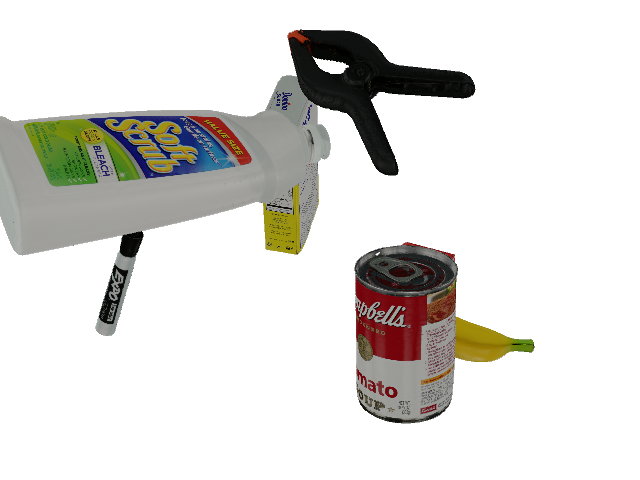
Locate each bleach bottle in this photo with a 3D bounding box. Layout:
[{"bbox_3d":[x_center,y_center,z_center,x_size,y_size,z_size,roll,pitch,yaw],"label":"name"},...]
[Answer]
[{"bbox_3d":[-0.113,-0.060,0.797,0.250,0.103,0.068,-13,-36,-24],"label":"bleach bottle"}]

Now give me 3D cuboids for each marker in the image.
[{"bbox_3d":[-0.185,0.037,0.982,0.020,0.121,0.020,16,31,-10],"label":"marker"}]

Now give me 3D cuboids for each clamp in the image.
[{"bbox_3d":[0.047,-0.141,0.937,0.120,0.172,0.039,-35,-25,-21],"label":"clamp"}]

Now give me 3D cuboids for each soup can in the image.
[{"bbox_3d":[0.057,0.063,0.722,0.068,0.102,0.068,-1,26,0],"label":"soup can"}]

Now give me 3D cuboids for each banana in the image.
[{"bbox_3d":[0.108,0.075,1.029,0.069,0.037,0.198,2,19,-44],"label":"banana"}]

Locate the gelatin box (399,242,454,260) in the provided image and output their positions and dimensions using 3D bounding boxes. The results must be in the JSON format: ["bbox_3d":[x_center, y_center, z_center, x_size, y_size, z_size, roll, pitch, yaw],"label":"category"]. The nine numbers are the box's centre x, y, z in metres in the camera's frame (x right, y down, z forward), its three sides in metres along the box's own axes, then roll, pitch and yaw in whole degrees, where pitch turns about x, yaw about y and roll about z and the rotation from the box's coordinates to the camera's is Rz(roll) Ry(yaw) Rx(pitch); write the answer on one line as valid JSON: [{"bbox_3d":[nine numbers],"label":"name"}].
[{"bbox_3d":[0.134,0.052,1.360,0.073,0.089,0.030,17,34,36],"label":"gelatin box"}]

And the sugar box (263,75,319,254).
[{"bbox_3d":[-0.032,-0.078,1.132,0.048,0.176,0.093,8,46,11],"label":"sugar box"}]
